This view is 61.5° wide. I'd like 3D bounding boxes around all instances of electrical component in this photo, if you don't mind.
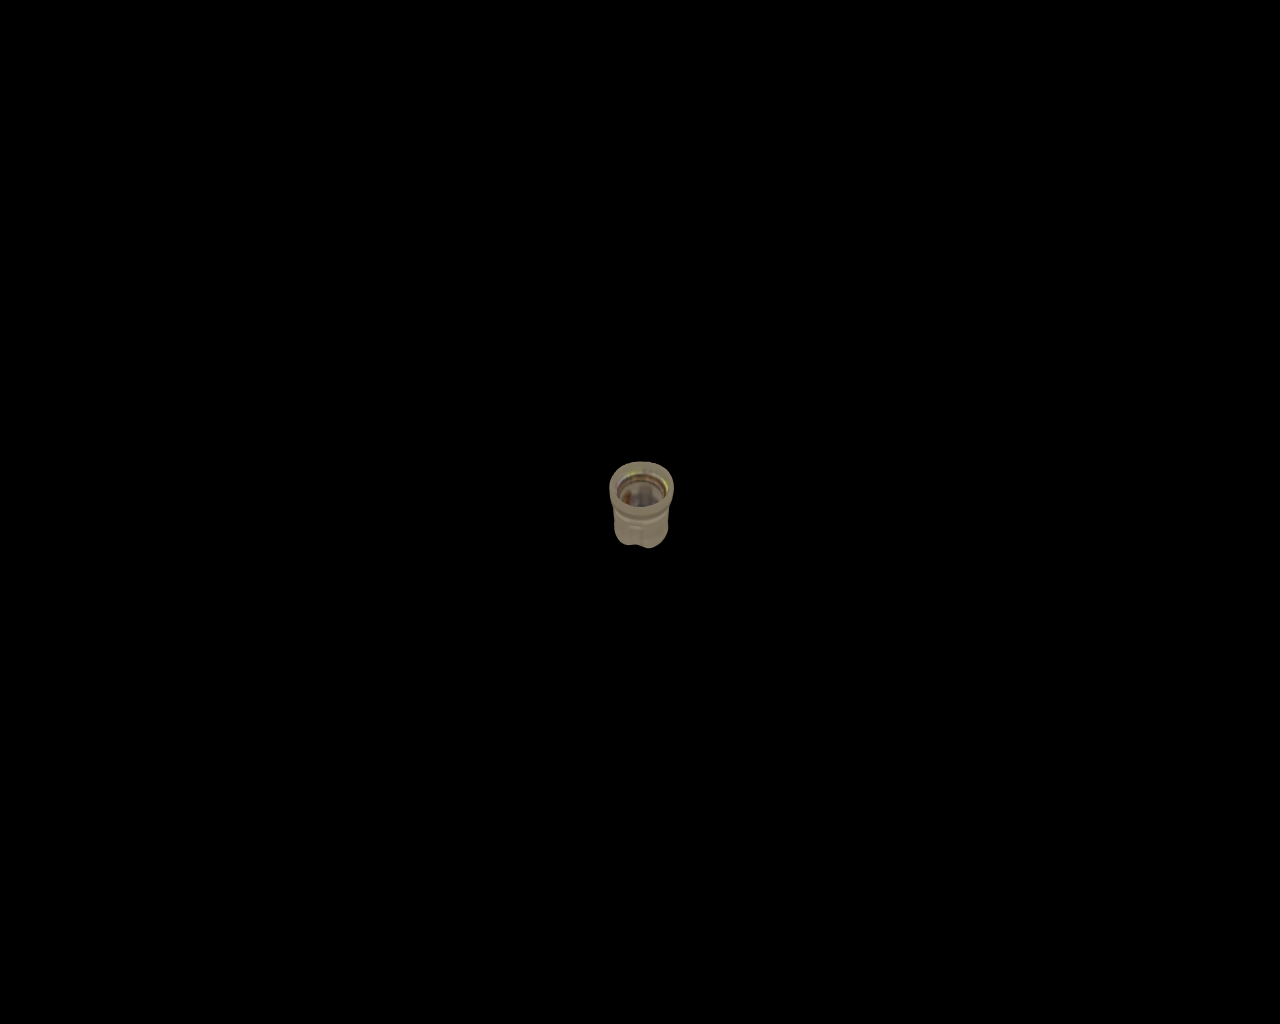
[{"bbox_3d":[0.001,-0.003,0.650,0.040,0.040,0.046,0,-41,0],"label":"electrical component"}]
